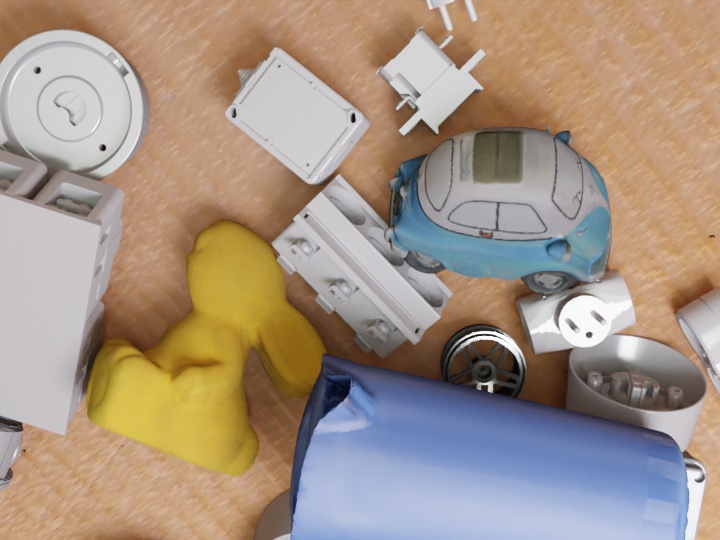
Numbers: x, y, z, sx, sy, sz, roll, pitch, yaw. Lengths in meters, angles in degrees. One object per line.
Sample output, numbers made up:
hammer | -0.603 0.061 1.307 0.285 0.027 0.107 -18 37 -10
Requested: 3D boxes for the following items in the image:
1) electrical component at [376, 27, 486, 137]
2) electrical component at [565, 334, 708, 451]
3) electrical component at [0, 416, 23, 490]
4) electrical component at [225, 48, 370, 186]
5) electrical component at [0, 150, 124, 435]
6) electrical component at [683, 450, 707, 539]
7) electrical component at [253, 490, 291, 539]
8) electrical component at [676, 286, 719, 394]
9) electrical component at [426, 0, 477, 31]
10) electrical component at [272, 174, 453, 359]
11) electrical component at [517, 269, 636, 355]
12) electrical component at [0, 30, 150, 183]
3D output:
electrical component | 0.050 -0.136 0.776 0.081 0.042 0.064 -45 91 5
electrical component | 0.197 0.091 0.778 0.099 0.099 0.064 8 104 0
electrical component | -0.292 0.128 0.797 0.080 0.080 0.051 22 92 -2
electrical component | -0.048 -0.112 0.774 0.096 0.061 0.061 39 96 4
electrical component | -0.237 0.015 0.761 0.105 0.060 0.186 18 122 -1
electrical component | 0.210 0.188 0.808 0.078 0.057 0.113 8 98 0
electrical component | -0.036 0.223 0.825 0.099 0.064 0.099 2 111 5
electrical component | 0.300 0.071 0.794 0.074 0.052 0.138 -31 96 5
electrical component | 0.061 -0.209 0.764 0.083 0.047 0.075 -21 104 3
electrical component | 0.000 0.000 0.782 0.121 0.078 0.063 46 118 -5
electrical component | 0.159 0.033 0.777 0.077 0.079 0.043 -18 98 3
electrical component | -0.203 -0.115 0.772 0.108 0.060 0.108 0 98 1
